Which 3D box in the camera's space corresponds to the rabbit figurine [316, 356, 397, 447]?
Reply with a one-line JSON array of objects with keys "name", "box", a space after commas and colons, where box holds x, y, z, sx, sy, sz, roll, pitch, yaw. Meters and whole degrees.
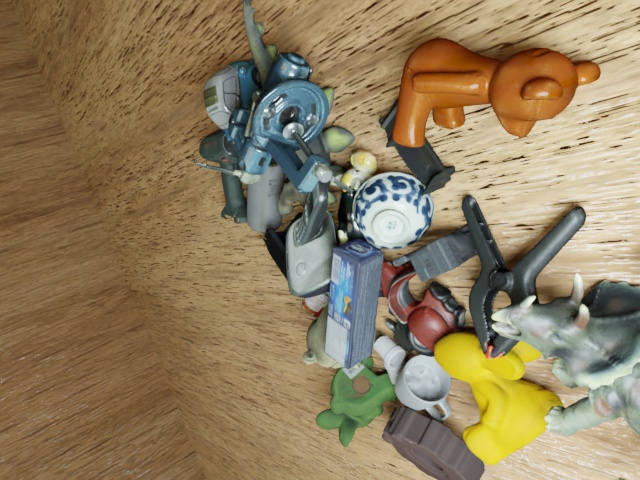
[{"name": "rabbit figurine", "box": [0.078, 0.331, 1.067, 0.121, 0.159, 0.170, 31, 150, 29]}]

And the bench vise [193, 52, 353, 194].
[{"name": "bench vise", "box": [-0.056, -0.143, 0.786, 0.223, 0.128, 0.241, -53, 49, 22]}]

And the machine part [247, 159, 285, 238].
[{"name": "machine part", "box": [-0.111, -0.101, 1.099, 0.079, 0.079, 0.243, 42, 140, 33]}]

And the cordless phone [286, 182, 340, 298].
[{"name": "cordless phone", "box": [-0.002, -0.002, 0.862, 0.184, 0.089, 0.146, 106, 162, -57]}]

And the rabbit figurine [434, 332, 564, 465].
[{"name": "rabbit figurine", "box": [0.235, 0.196, 0.744, 0.173, 0.122, 0.162, 49, 136, 18]}]

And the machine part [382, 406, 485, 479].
[{"name": "machine part", "box": [0.193, 0.362, 0.924, 0.179, 0.056, 0.179, 30, 154, 16]}]

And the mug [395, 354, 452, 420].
[{"name": "mug", "box": [0.179, 0.260, 0.924, 0.110, 0.081, 0.107, 47, 155, 15]}]

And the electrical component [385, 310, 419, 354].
[{"name": "electrical component", "box": [0.153, 0.160, 0.938, 0.094, 0.021, 0.063, 41, 140, 34]}]

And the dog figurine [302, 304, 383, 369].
[{"name": "dog figurine", "box": [0.038, 0.123, 0.951, 0.121, 0.172, 0.190, 27, 140, 30]}]

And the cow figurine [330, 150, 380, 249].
[{"name": "cow figurine", "box": [0.059, -0.054, 0.860, 0.068, 0.098, 0.167, 18, 129, 52]}]

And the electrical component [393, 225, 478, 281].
[{"name": "electrical component", "box": [0.161, 0.024, 0.745, 0.075, 0.119, 0.047, -35, 81, 55]}]

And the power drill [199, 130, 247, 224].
[{"name": "power drill", "box": [-0.185, -0.143, 1.180, 0.232, 0.086, 0.207, 17, 129, 50]}]

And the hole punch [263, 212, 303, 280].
[{"name": "hole punch", "box": [-0.049, 0.020, 1.090, 0.142, 0.092, 0.115, 52, 158, 15]}]

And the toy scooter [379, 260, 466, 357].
[{"name": "toy scooter", "box": [0.161, 0.085, 0.829, 0.184, 0.075, 0.135, 50, 128, 13]}]

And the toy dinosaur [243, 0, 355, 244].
[{"name": "toy dinosaur", "box": [-0.048, -0.195, 0.928, 0.199, 0.105, 0.471, -16, 107, 50]}]

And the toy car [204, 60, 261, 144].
[{"name": "toy car", "box": [-0.170, -0.266, 1.017, 0.109, 0.103, 0.161, -4, 85, 46]}]

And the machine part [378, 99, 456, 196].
[{"name": "machine part", "box": [0.135, -0.133, 0.755, 0.139, 0.039, 0.084, 61, 143, 10]}]

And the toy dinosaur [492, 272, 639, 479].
[{"name": "toy dinosaur", "box": [0.369, 0.195, 0.568, 0.405, 0.131, 0.192, 45, 144, 19]}]

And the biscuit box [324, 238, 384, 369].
[{"name": "biscuit box", "box": [0.052, 0.101, 0.847, 0.059, 0.063, 0.202, 28, 126, 38]}]

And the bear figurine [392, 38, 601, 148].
[{"name": "bear figurine", "box": [0.187, -0.155, 0.595, 0.196, 0.120, 0.131, 30, 137, 36]}]
